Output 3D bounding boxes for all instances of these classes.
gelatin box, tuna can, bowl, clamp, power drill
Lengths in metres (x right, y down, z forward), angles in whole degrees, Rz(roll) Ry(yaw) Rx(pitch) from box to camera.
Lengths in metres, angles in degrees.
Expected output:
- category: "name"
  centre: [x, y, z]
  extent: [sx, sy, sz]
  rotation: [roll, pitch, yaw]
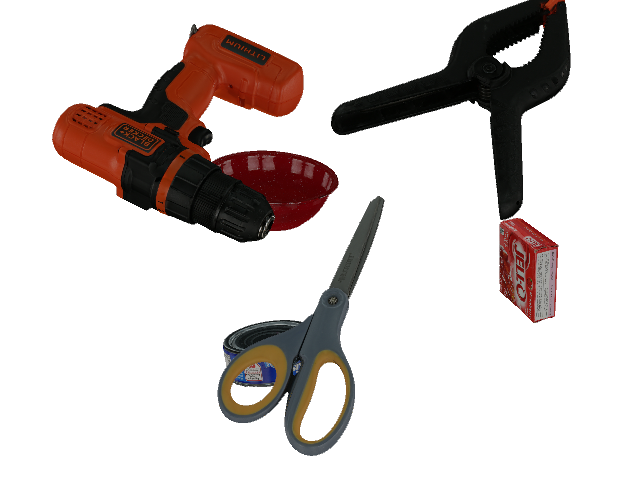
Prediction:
- category: "gelatin box"
  centre: [0.218, 0.030, 1.125]
  extent: [0.030, 0.089, 0.073]
  rotation: [-14, 29, -16]
- category: "tuna can"
  centre: [-0.046, 0.103, 0.983]
  extent: [0.086, 0.034, 0.086]
  rotation: [-8, 15, 2]
- category: "bowl"
  centre: [-0.061, -0.055, 1.292]
  extent: [0.162, 0.055, 0.162]
  rotation: [4, 26, -2]
- category: "clamp"
  centre: [0.135, -0.112, 0.818]
  extent: [0.165, 0.209, 0.036]
  rotation: [38, -22, 28]
- category: "power drill"
  centre: [-0.087, -0.089, 0.842]
  extent: [0.184, 0.057, 0.187]
  rotation: [27, 45, 11]

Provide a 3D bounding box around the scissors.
- category: "scissors"
  centre: [-0.011, 0.048, 0.703]
  extent: [0.096, 0.201, 0.016]
  rotation: [0, -39, 9]
